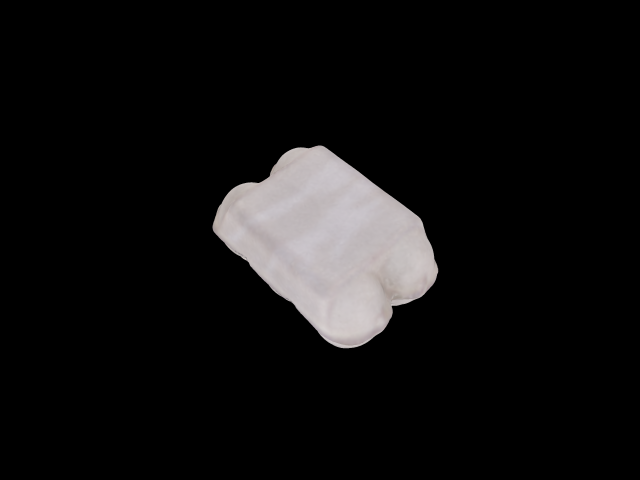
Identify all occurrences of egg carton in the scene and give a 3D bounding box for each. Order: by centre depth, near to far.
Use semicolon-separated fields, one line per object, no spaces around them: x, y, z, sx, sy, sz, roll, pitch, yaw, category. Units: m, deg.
0.004;0.001;0.400;0.107;0.069;0.150;-39;62;-25;egg carton
